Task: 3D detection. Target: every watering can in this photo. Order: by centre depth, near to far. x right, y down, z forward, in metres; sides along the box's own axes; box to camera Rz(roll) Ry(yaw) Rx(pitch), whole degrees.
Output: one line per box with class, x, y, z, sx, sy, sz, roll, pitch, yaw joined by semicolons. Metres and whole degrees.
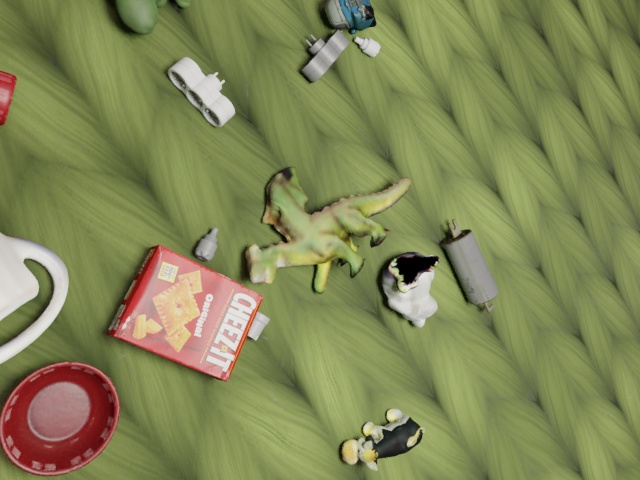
watering can;-0.514;0.091;0.689;0.223;0.103;0.354;57;41;-10

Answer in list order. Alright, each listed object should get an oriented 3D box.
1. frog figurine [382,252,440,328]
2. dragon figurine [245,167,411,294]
frog figurine;0.204;0.109;1.144;0.140;0.123;0.156;-54;146;-33
dragon figurine;0.003;-0.052;1.040;0.241;0.121;0.417;42;63;-10
